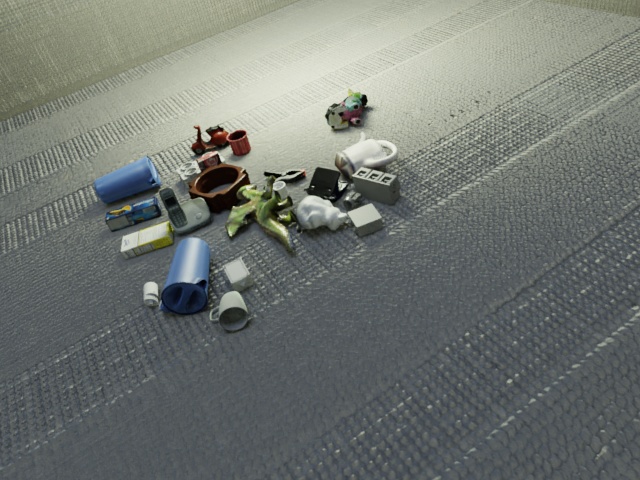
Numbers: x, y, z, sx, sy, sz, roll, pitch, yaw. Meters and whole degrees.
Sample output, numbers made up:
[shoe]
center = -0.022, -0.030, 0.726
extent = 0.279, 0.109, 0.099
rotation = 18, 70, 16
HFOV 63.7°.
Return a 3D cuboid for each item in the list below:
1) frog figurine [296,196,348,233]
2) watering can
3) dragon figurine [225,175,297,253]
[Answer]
[frog figurine]
center = 0.005, -0.085, 1.687
extent = 0.159, 0.121, 0.139
rotation = 0, 20, 35
[watering can]
center = 0.154, -0.324, 1.939
extent = 0.225, 0.102, 0.353
rotation = -24, 28, -10
[dragon figurine]
center = -0.216, -0.073, 1.779
extent = 0.241, 0.120, 0.420
rotation = -26, 44, 14
